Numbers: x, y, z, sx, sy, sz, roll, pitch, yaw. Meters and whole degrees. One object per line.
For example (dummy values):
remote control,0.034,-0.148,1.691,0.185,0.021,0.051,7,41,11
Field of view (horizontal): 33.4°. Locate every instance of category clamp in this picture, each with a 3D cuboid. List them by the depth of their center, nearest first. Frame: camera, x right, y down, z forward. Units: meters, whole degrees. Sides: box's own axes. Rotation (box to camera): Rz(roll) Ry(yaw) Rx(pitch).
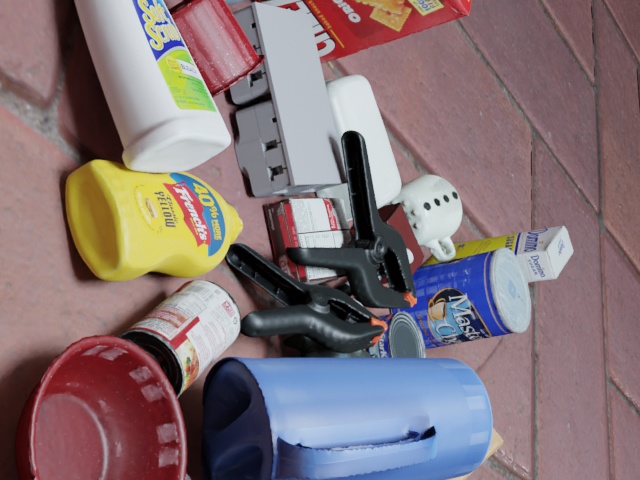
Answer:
clamp,-0.017,0.059,1.016,0.171,0.039,0.120,18,37,-34
clamp,0.050,-0.002,1.125,0.209,0.036,0.164,45,57,-44

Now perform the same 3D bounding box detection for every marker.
marker,0.055,0.042,1.184,0.120,0.020,0.020,-28,103,-31

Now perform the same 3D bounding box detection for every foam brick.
foam brick,0.080,0.005,1.255,0.078,0.053,0.051,66,32,-17

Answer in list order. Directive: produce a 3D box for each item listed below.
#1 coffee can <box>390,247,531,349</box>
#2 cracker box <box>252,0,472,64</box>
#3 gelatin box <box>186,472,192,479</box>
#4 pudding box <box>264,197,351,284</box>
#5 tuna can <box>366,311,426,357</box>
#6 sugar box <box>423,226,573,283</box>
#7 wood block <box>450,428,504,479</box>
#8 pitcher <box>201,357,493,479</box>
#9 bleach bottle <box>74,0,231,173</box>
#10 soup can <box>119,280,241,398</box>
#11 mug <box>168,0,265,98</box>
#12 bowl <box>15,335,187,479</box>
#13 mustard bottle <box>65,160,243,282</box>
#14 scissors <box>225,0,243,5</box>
coffee can,0.169,0.073,1.285,0.102,0.141,0.103,30,53,-50
cracker box,0.034,-0.285,1.143,0.164,0.214,0.072,48,42,-38
gelatin box,-0.119,0.231,0.857,0.089,0.030,0.073,60,33,-26
pudding box,-0.007,0.001,1.128,0.113,0.039,0.090,-5,82,-57
tuna can,0.088,0.128,1.235,0.086,0.034,0.086,30,53,-50
sugar box,0.224,0.027,1.359,0.093,0.176,0.048,-40,112,-56
wood block,0.075,0.230,1.040,0.205,0.090,0.091,-28,73,-43
pitcher,0.032,0.162,0.908,0.242,0.145,0.149,0,46,-31
bleach bottle,-0.163,-0.181,0.894,0.102,0.068,0.251,-4,67,-65
soup can,-0.117,0.083,0.884,0.102,0.069,0.068,-44,115,-56
mug,-0.119,-0.173,0.982,0.117,0.093,0.081,-39,110,-21
bowl,-0.169,0.153,0.781,0.161,0.055,0.162,30,53,-50
mustard bottle,-0.128,-0.014,0.915,0.191,0.058,0.096,2,63,-59
scissors,-0.044,-0.280,1.084,0.016,0.201,0.096,100,-28,-57
